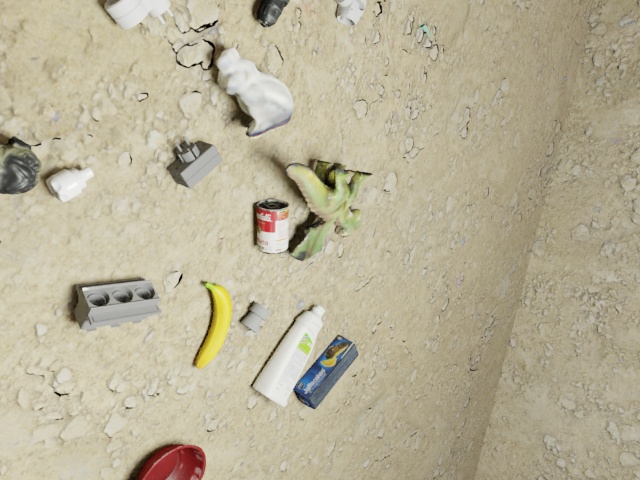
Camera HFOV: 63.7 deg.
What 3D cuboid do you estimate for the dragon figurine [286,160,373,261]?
[{"bbox_3d":[0.004,-0.058,1.153,0.412,0.123,0.240,-8,119,-58],"label":"dragon figurine"}]

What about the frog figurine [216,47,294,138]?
[{"bbox_3d":[-0.118,-0.278,0.942,0.140,0.122,0.156,-68,146,-59],"label":"frog figurine"}]
